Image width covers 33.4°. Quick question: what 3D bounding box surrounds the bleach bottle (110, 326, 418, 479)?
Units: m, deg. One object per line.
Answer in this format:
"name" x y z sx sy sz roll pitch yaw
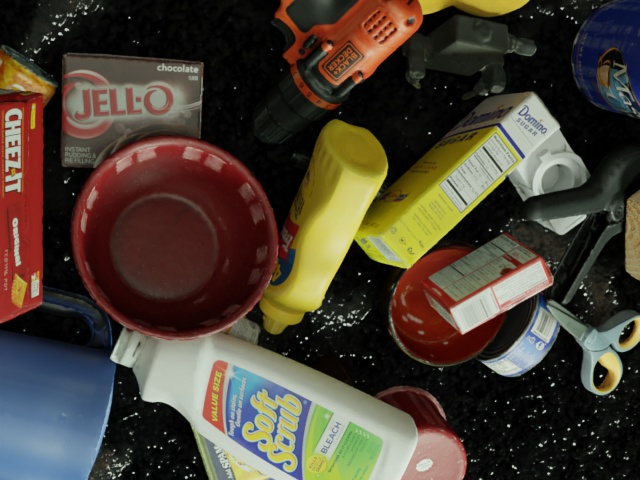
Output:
"bleach bottle" -0.052 0.140 0.865 0.250 0.068 0.102 25 100 -9

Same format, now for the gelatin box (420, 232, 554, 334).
"gelatin box" 0.137 0.035 0.880 0.089 0.073 0.030 -29 110 -5

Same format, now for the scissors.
"scissors" 0.254 0.075 0.968 0.096 0.016 0.201 -48 140 -13

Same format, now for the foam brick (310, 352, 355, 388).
"foam brick" 0.009 0.143 0.947 0.053 0.078 0.051 -32 106 -2

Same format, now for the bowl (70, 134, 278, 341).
"bowl" -0.118 0.001 0.843 0.162 0.055 0.162 4 78 -18

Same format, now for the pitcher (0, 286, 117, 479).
"pitcher" -0.289 0.116 0.859 0.242 0.149 0.145 16 116 -13

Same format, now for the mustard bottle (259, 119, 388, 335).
"mustard bottle" -0.006 0.001 0.891 0.058 0.096 0.192 16 119 -16

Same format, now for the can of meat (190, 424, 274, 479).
"can of meat" -0.069 0.172 0.950 0.084 0.057 0.102 -18 108 -9

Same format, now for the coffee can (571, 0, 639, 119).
"coffee can" 0.288 -0.149 0.896 0.102 0.140 0.103 -3 105 -12

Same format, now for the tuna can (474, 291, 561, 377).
"tuna can" 0.176 0.080 0.962 0.033 0.086 0.086 34 95 -20

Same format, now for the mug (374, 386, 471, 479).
"mug" 0.093 0.198 0.977 0.117 0.081 0.093 38 94 -18

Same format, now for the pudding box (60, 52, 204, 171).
"pudding box" -0.153 -0.104 0.867 0.113 0.039 0.090 1 104 -13

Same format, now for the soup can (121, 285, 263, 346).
"soup can" -0.108 0.073 0.909 0.102 0.068 0.068 37 94 -19

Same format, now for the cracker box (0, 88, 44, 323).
"cracker box" -0.316 -0.035 0.789 0.214 0.072 0.164 8 105 15

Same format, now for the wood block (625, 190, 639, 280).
"wood block" 0.367 -0.038 0.926 0.205 0.091 0.090 -35 135 -22

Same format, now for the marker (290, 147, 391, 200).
"marker" 0.029 -0.052 0.931 0.121 0.020 0.020 21 99 -17

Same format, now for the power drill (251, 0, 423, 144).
"power drill" -0.039 -0.182 0.840 0.187 0.057 0.185 44 124 -12

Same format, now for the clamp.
"clamp" 0.242 -0.020 0.918 0.171 0.039 0.120 -29 134 -19

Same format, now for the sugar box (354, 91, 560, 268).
"sugar box" 0.109 -0.052 0.894 0.176 0.093 0.048 -45 105 -9
